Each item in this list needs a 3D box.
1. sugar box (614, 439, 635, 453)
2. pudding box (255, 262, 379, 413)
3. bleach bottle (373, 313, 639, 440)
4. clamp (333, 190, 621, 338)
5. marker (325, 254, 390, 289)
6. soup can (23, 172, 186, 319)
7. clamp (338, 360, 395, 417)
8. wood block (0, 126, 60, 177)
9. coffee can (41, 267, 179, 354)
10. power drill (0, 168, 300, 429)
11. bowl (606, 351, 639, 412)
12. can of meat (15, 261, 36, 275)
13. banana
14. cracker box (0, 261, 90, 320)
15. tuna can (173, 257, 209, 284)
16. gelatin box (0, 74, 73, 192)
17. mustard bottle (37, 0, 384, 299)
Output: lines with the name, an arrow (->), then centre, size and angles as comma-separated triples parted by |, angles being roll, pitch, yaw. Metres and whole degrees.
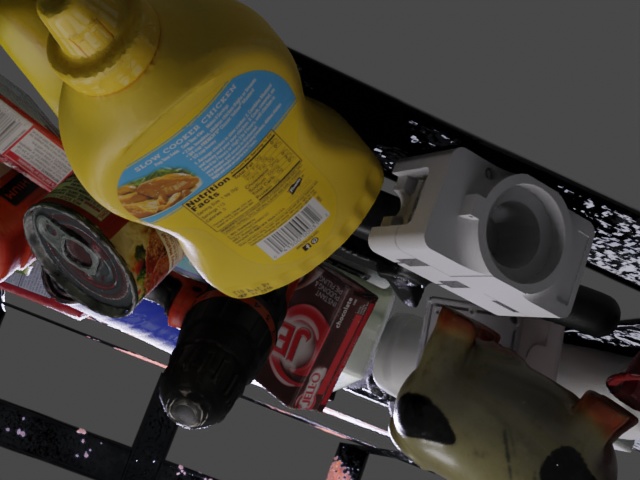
sugar box -> 0.182, 0.139, 0.924 | 0.093, 0.048, 0.177 | 29, 162, -25
pudding box -> -0.024, 0.052, 0.729 | 0.039, 0.090, 0.114 | 20, -171, -44
bleach bottle -> 0.159, 0.103, 0.780 | 0.102, 0.068, 0.251 | 31, 161, -35
clamp -> 0.049, 0.008, 0.616 | 0.209, 0.036, 0.165 | 25, 166, -33
marker -> -0.005, 0.001, 0.706 | 0.121, 0.020, 0.020 | 25, 166, -17
soup can -> -0.085, -0.020, 0.525 | 0.069, 0.102, 0.068 | 26, 142, 21
clamp -> 0.070, 0.136, 0.975 | 0.120, 0.039, 0.172 | 37, 151, 0
wood block -> -0.257, -0.073, 0.637 | 0.090, 0.091, 0.206 | 13, 165, 29
coffee can -> -0.118, 0.024, 0.790 | 0.103, 0.103, 0.140 | 8, 162, 43
power drill -> -0.111, 0.023, 0.616 | 0.187, 0.057, 0.184 | 22, -152, 3
bowl -> 0.238, 0.076, 0.562 | 0.162, 0.055, 0.162 | 20, 167, 5
can of meat -> -0.228, -0.023, 0.810 | 0.057, 0.084, 0.102 | 23, 166, -13
banana -> -0.125, -0.079, 0.541 | 0.070, 0.037, 0.198 | 48, 171, 17
cracker box -> -0.281, 0.000, 0.942 | 0.213, 0.072, 0.164 | 20, 180, 0
tuna can -> -0.059, -0.010, 0.608 | 0.086, 0.034, 0.086 | 15, -152, -9
gelatin box -> -0.182, -0.072, 0.597 | 0.073, 0.030, 0.089 | 44, 180, 31
mustard bottle -> -0.048, -0.045, 0.431 | 0.058, 0.096, 0.191 | 56, -173, 33
